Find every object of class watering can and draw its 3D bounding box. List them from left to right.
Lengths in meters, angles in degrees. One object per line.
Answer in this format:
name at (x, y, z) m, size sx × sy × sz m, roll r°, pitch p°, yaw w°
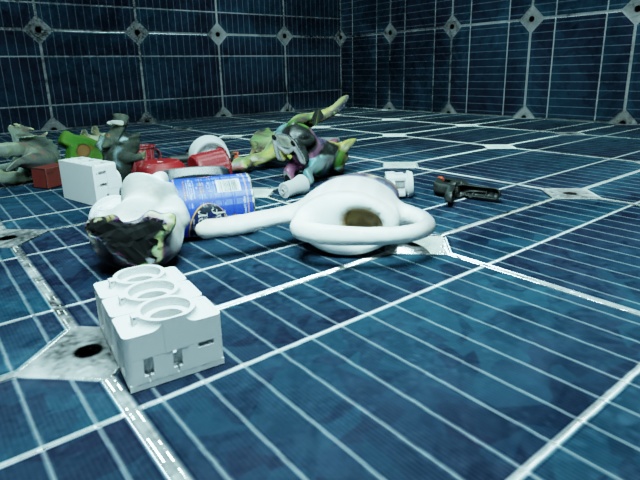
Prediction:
watering can at (0.002, -0.041, 0.808) m, size 0.347 × 0.102 × 0.227 m, roll 2°, pitch 17°, yaw 9°

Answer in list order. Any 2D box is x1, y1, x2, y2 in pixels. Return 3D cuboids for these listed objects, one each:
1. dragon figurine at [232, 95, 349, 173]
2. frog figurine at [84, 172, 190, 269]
dragon figurine at (-0.106, -0.312, 1.502) m, size 0.243 × 0.119 × 0.418 m, roll 11°, pitch 46°, yaw 35°
frog figurine at (-0.265, -0.031, 0.764) m, size 0.137 × 0.120 × 0.162 m, roll -21°, pitch 28°, yaw -2°
